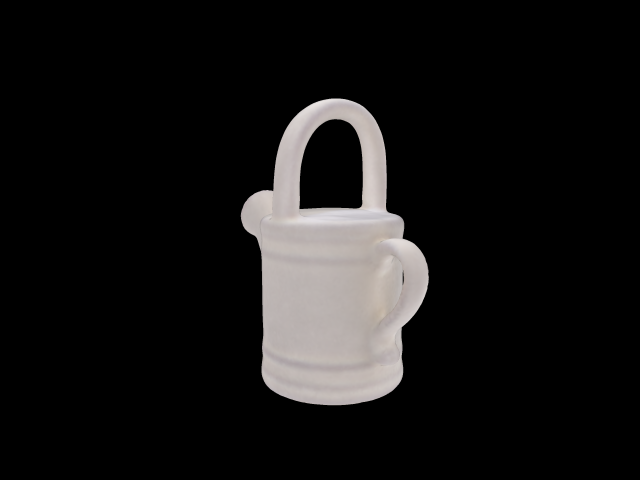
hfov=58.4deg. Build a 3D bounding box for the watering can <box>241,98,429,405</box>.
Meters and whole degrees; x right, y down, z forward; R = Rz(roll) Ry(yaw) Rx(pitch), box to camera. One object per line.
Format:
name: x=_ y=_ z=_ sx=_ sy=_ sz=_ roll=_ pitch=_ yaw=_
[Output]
watering can: x=0.002 y=0.002 z=0.399 sx=0.172 sy=0.194 sz=0.101 roll=5 pitch=10 yaw=29
